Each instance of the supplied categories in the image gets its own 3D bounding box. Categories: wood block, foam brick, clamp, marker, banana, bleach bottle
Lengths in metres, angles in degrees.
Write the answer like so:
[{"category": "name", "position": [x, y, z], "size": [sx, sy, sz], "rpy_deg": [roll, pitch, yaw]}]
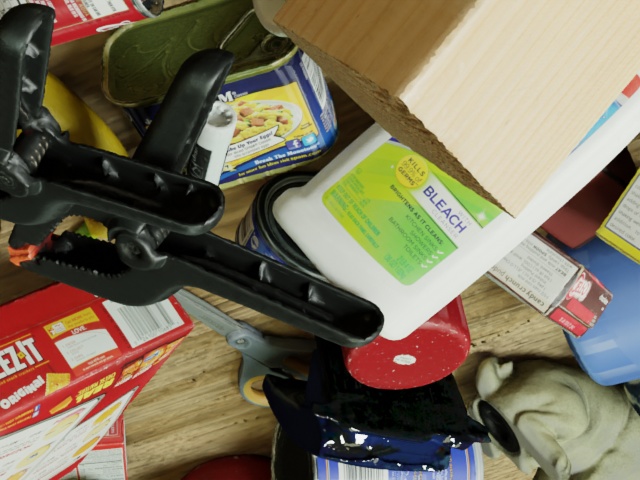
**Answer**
[{"category": "wood block", "position": [0.092, -0.125, 0.402], "size": [0.206, 0.090, 0.090], "rpy_deg": [-51, 133, 2]}, {"category": "foam brick", "position": [0.139, -0.045, 0.598], "size": [0.053, 0.078, 0.051], "rpy_deg": [-37, 134, 29]}, {"category": "clamp", "position": [-0.121, -0.034, 0.475], "size": [0.120, 0.039, 0.172], "rpy_deg": [48, 147, -21]}, {"category": "marker", "position": [-0.061, -0.024, 0.543], "size": [0.020, 0.020, 0.121], "rpy_deg": [3, 145, -15]}, {"category": "clamp", "position": [-0.076, 0.000, 0.532], "size": [0.210, 0.036, 0.164], "rpy_deg": [-13, 122, 41]}, {"category": "banana", "position": [-0.145, -0.051, 0.568], "size": [0.070, 0.037, 0.197], "rpy_deg": [-16, 142, 10]}, {"category": "bleach bottle", "position": [0.099, -0.066, 0.539], "size": [0.251, 0.102, 0.068], "rpy_deg": [-44, 170, 10]}]

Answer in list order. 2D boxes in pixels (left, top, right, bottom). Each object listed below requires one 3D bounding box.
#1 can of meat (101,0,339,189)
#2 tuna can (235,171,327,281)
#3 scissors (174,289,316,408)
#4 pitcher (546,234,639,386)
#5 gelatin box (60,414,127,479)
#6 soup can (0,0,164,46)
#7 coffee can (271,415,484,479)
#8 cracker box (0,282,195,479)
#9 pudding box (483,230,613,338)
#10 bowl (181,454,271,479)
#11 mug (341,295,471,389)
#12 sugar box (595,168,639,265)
[{"category": "can of meat", "position": [-0.047, -0.073, 0.543], "size": [0.102, 0.057, 0.084], "rpy_deg": [-15, 144, 9]}, {"category": "tuna can", "position": [-0.004, 0.001, 0.622], "size": [0.086, 0.086, 0.034], "rpy_deg": [10, 137, -22]}, {"category": "scissors", "position": [-0.064, 0.080, 0.770], "size": [0.201, 0.016, 0.096], "rpy_deg": [23, 132, -34]}, {"category": "pitcher", "position": [0.271, 0.006, 0.662], "size": [0.243, 0.145, 0.149], "rpy_deg": [-21, 129, 21]}, {"category": "gelatin box", "position": [-0.191, 0.172, 0.852], "size": [0.073, 0.030, 0.089], "rpy_deg": [-3, 144, -9]}, {"category": "soup can", "position": [-0.127, -0.116, 0.462], "size": [0.102, 0.068, 0.068], "rpy_deg": [-14, 142, 8]}, {"category": "coffee can", "position": [0.043, 0.180, 0.840], "size": [0.140, 0.103, 0.103], "rpy_deg": [2, 142, -20]}, {"category": "cracker box", "position": [-0.199, 0.112, 0.681], "size": [0.163, 0.072, 0.214], "rpy_deg": [-25, 163, -48]}, {"category": "pudding box", "position": [0.107, 0.005, 0.611], "size": [0.039, 0.114, 0.090], "rpy_deg": [-55, 153, 3]}, {"category": "bowl", "position": [-0.071, 0.233, 0.932], "size": [0.162, 0.055, 0.162], "rpy_deg": [-5, 142, -4]}, {"category": "mug", "position": [0.051, 0.036, 0.681], "size": [0.093, 0.081, 0.117], "rpy_deg": [-4, 142, -6]}, {"category": "sugar box", "position": [0.223, -0.059, 0.547], "size": [0.093, 0.048, 0.176], "rpy_deg": [13, 114, -51]}]
